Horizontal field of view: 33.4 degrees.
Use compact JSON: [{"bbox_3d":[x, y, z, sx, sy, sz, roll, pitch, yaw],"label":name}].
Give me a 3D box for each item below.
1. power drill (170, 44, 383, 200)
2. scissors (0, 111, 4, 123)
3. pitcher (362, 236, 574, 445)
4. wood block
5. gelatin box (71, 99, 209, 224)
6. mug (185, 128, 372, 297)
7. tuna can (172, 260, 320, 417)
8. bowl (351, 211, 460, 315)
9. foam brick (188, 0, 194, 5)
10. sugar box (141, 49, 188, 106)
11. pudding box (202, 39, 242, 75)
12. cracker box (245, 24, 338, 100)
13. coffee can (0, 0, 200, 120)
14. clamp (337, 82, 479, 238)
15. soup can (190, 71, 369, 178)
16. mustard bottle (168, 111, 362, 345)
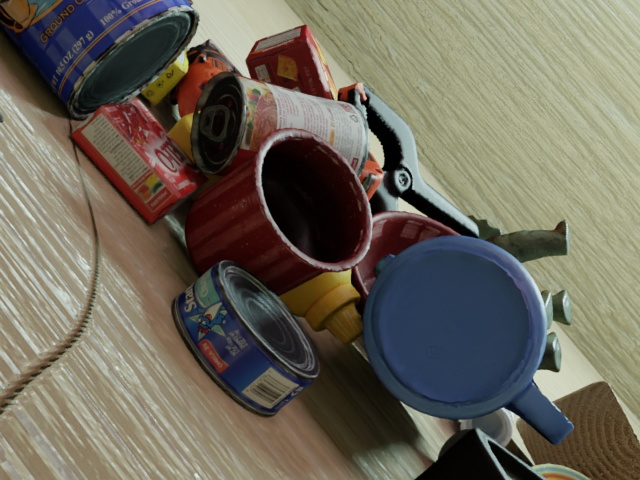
[{"bbox_3d":[-0.042,-0.096,0.914,0.187,0.057,0.184,30,16,-17],"label":"power drill"},{"bbox_3d":[-0.225,-0.142,0.565,0.096,0.016,0.202,36,17,-48],"label":"scissors"},{"bbox_3d":[0.101,0.070,0.729,0.242,0.149,0.145,37,53,-80],"label":"pitcher"},{"bbox_3d":[0.247,0.192,1.014,0.090,0.091,0.206,65,8,12],"label":"wood block"},{"bbox_3d":[-0.110,-0.052,0.675,0.073,0.030,0.089,49,11,-4],"label":"gelatin box"},{"bbox_3d":[-0.023,-0.015,0.661,0.093,0.082,0.117,55,41,-6],"label":"mug"},{"bbox_3d":[-0.039,0.053,0.588,0.086,0.034,0.086,47,12,-13],"label":"tuna can"},{"bbox_3d":[0.086,0.051,0.938,0.162,0.055,0.162,19,43,-19],"label":"bowl"},{"bbox_3d":[-0.166,-0.235,1.032,0.051,0.053,0.078,49,9,0],"label":"foam brick"},{"bbox_3d":[-0.181,-0.191,0.838,0.176,0.048,0.093,40,14,-25],"label":"sugar box"},{"bbox_3d":[-0.094,-0.145,1.049,0.090,0.039,0.113,48,13,-20],"label":"pudding box"},{"bbox_3d":[-0.013,-0.131,1.104,0.213,0.072,0.164,-94,163,-75],"label":"cracker box"},{"bbox_3d":[-0.158,-0.161,0.667,0.140,0.103,0.102,50,11,4],"label":"coffee can"},{"bbox_3d":[0.063,-0.045,1.012,0.164,0.036,0.210,-43,111,-37],"label":"clamp"},{"bbox_3d":[-0.026,-0.069,0.715,0.102,0.069,0.068,9,35,-35],"label":"soup can"},{"bbox_3d":[-0.032,-0.006,0.756,0.192,0.058,0.096,53,20,15],"label":"mustard bottle"}]
